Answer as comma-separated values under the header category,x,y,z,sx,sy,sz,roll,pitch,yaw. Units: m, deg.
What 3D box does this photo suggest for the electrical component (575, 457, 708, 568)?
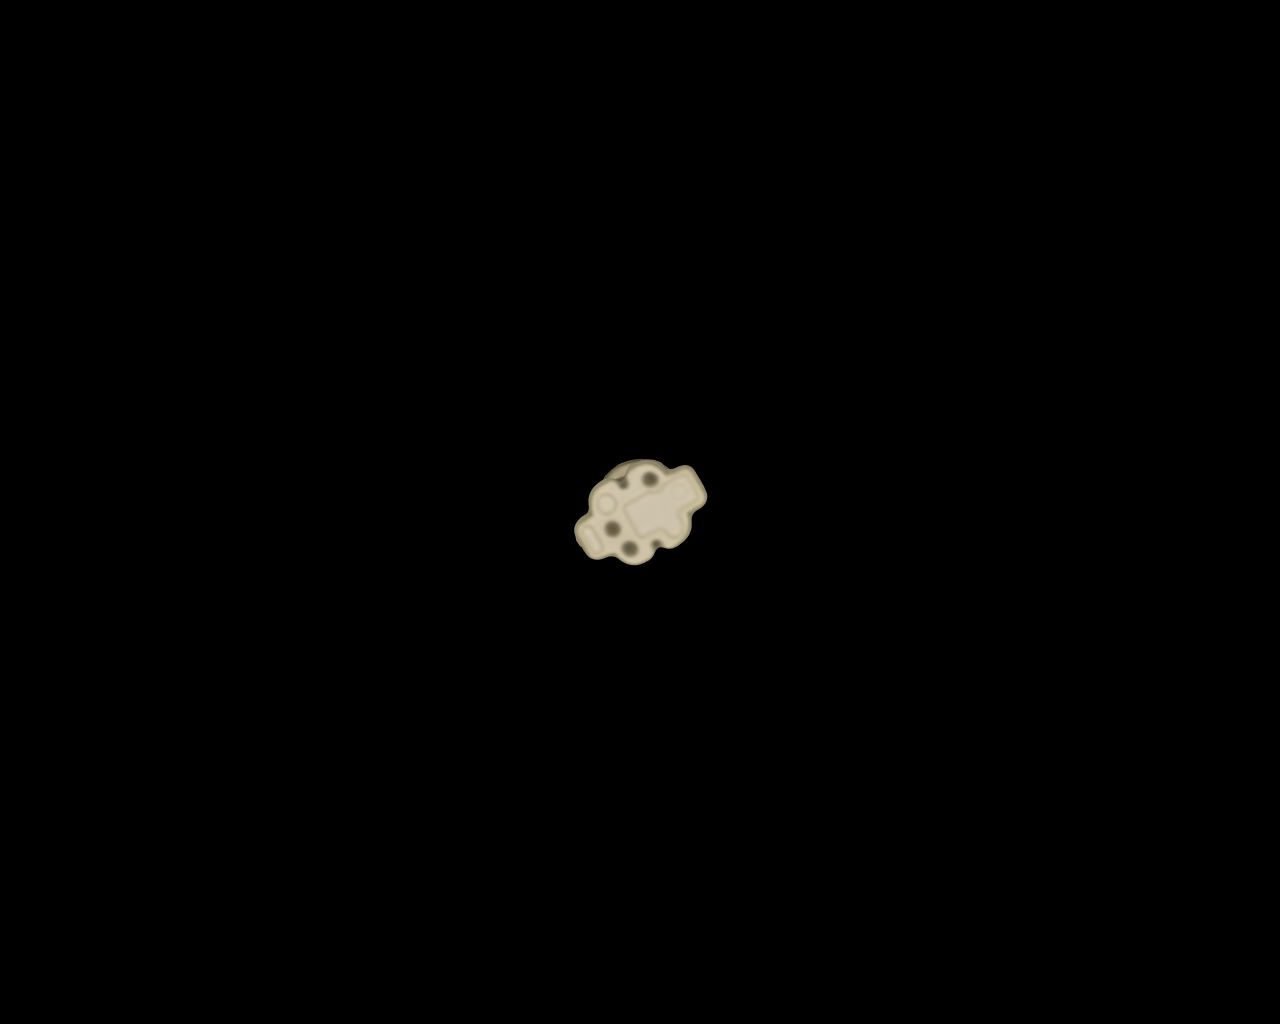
category,x,y,z,sx,sy,sz,roll,pitch,yaw
electrical component,0.001,-0.003,0.650,0.078,0.058,0.057,-28,7,4
